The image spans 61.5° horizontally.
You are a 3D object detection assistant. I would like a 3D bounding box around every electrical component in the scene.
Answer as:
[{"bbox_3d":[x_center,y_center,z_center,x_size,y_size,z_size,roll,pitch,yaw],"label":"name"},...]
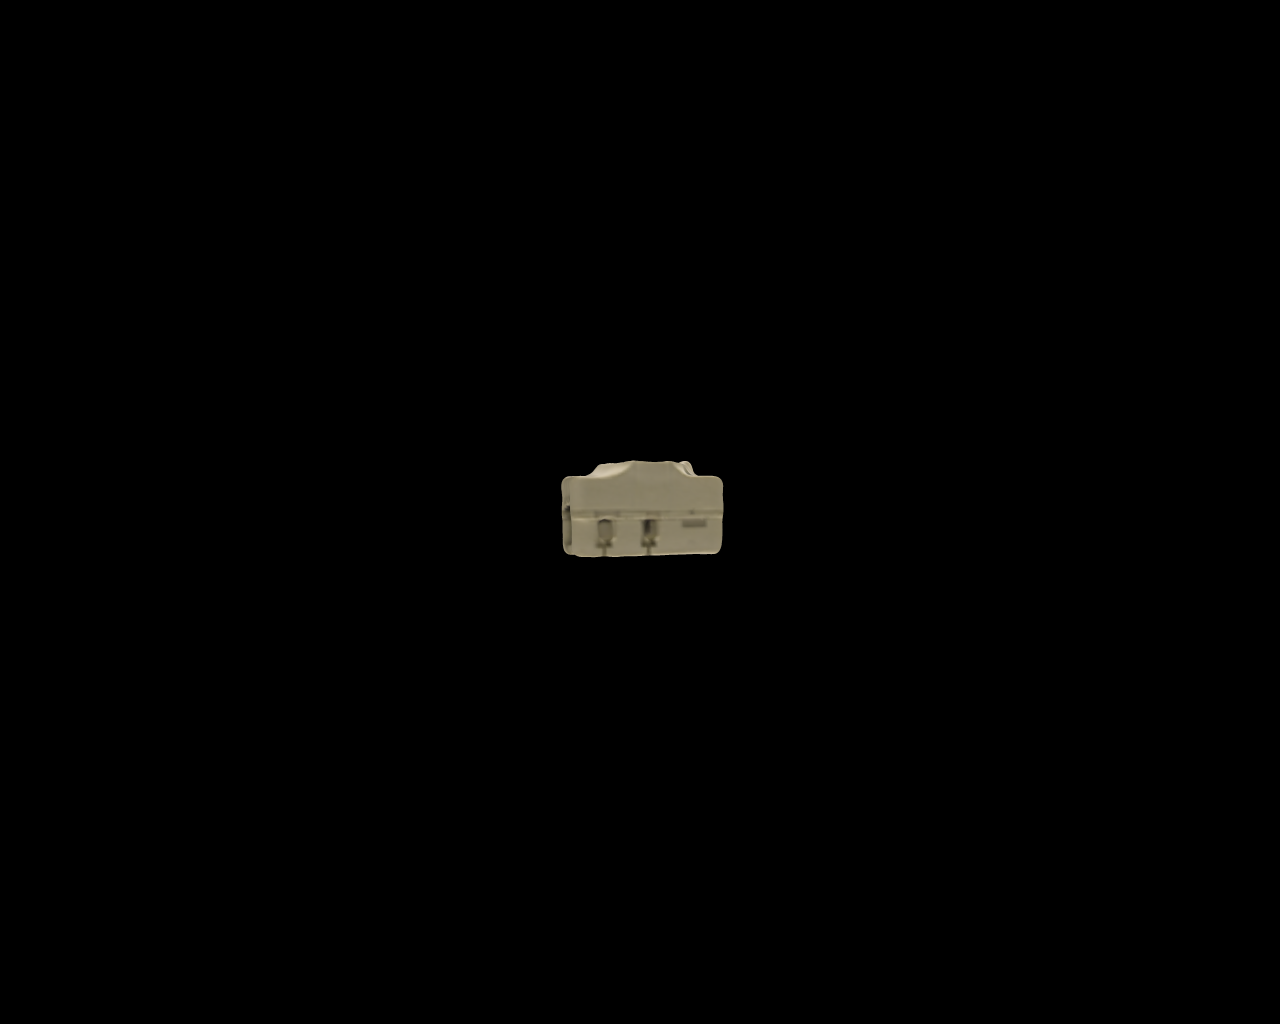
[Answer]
[{"bbox_3d":[0.001,-0.003,0.650,0.089,0.055,0.050,0,0,-13],"label":"electrical component"}]
